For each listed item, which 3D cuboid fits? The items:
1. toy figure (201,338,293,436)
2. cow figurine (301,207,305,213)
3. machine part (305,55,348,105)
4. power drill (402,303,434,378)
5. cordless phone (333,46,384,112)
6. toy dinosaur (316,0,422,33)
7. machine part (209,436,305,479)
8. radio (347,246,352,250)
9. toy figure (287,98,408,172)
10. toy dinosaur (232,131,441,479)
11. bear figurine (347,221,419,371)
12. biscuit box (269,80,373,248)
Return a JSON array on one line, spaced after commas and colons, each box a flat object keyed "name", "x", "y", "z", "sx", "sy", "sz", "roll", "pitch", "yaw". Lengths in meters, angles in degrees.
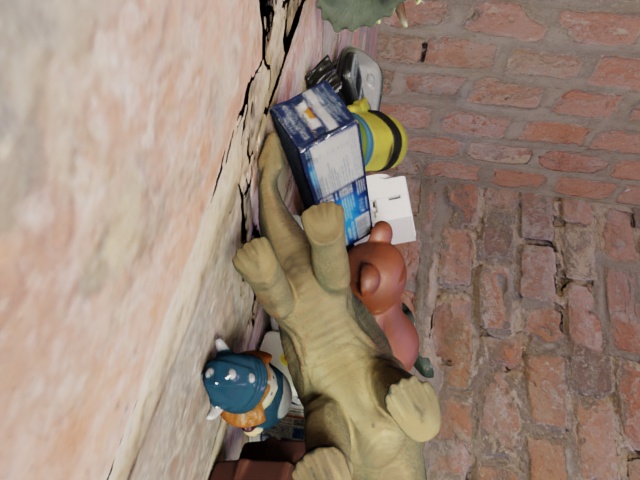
[{"name": "toy figure", "x": -0.056, "y": 0.120, "z": 0.437, "sx": 0.154, "sy": 0.058, "sz": 0.064, "roll": 82, "pitch": -17, "yaw": -67}, {"name": "cow figurine", "x": 0.001, "y": -0.003, "z": 0.767, "sx": 0.098, "sy": 0.068, "sz": 0.167, "roll": 52, "pitch": 47, "yaw": -83}, {"name": "machine part", "x": 0.015, "y": -0.182, "z": 0.689, "sx": 0.139, "sy": 0.039, "sz": 0.084, "roll": 25, "pitch": 46, "yaw": -79}, {"name": "power drill", "x": 0.053, "y": 0.190, "z": 0.771, "sx": 0.086, "sy": 0.207, "sz": 0.232, "roll": 57, "pitch": 16, "yaw": -73}, {"name": "cordless phone", "x": 0.052, "y": -0.262, "z": 0.858, "sx": 0.184, "sy": 0.089, "sz": 0.146, "roll": 69, "pitch": 30, "yaw": -72}, {"name": "toy dinosaur", "x": 0.035, "y": -0.286, "z": 0.469, "sx": 0.405, "sy": 0.131, "sz": 0.192, "roll": -51, "pitch": 149, "yaw": -68}, {"name": "machine part", "x": -0.023, "y": 0.291, "z": 0.456, "sx": 0.200, "sy": 0.087, "sz": 0.201, "roll": 56, "pitch": 35, "yaw": -37}, {"name": "radio", "x": 0.044, "y": 0.046, "z": 0.931, "sx": 0.073, "sy": 0.131, "sz": 0.229, "roll": 61, "pitch": -5, "yaw": 14}, {"name": "toy figure", "x": 0.037, "y": -0.113, "z": 0.640, "sx": 0.082, "sy": 0.089, "sz": 0.180, "roll": -53, "pitch": 164, "yaw": 29}, {"name": "toy dinosaur", "x": 0.032, "y": 0.131, "z": 0.438, "sx": 0.198, "sy": 0.105, "sz": 0.471, "roll": 66, "pitch": 5, "yaw": -80}, {"name": "bear figurine", "x": 0.046, "y": 0.080, "z": 0.624, "sx": 0.120, "sy": 0.132, "sz": 0.195, "roll": -73, "pitch": 148, "yaw": -43}, {"name": "biscuit box", "x": 0.009, "y": -0.060, "z": 0.537, "sx": 0.063, "sy": 0.059, "sz": 0.202, "roll": 58, "pitch": -7, "yaw": 28}]
